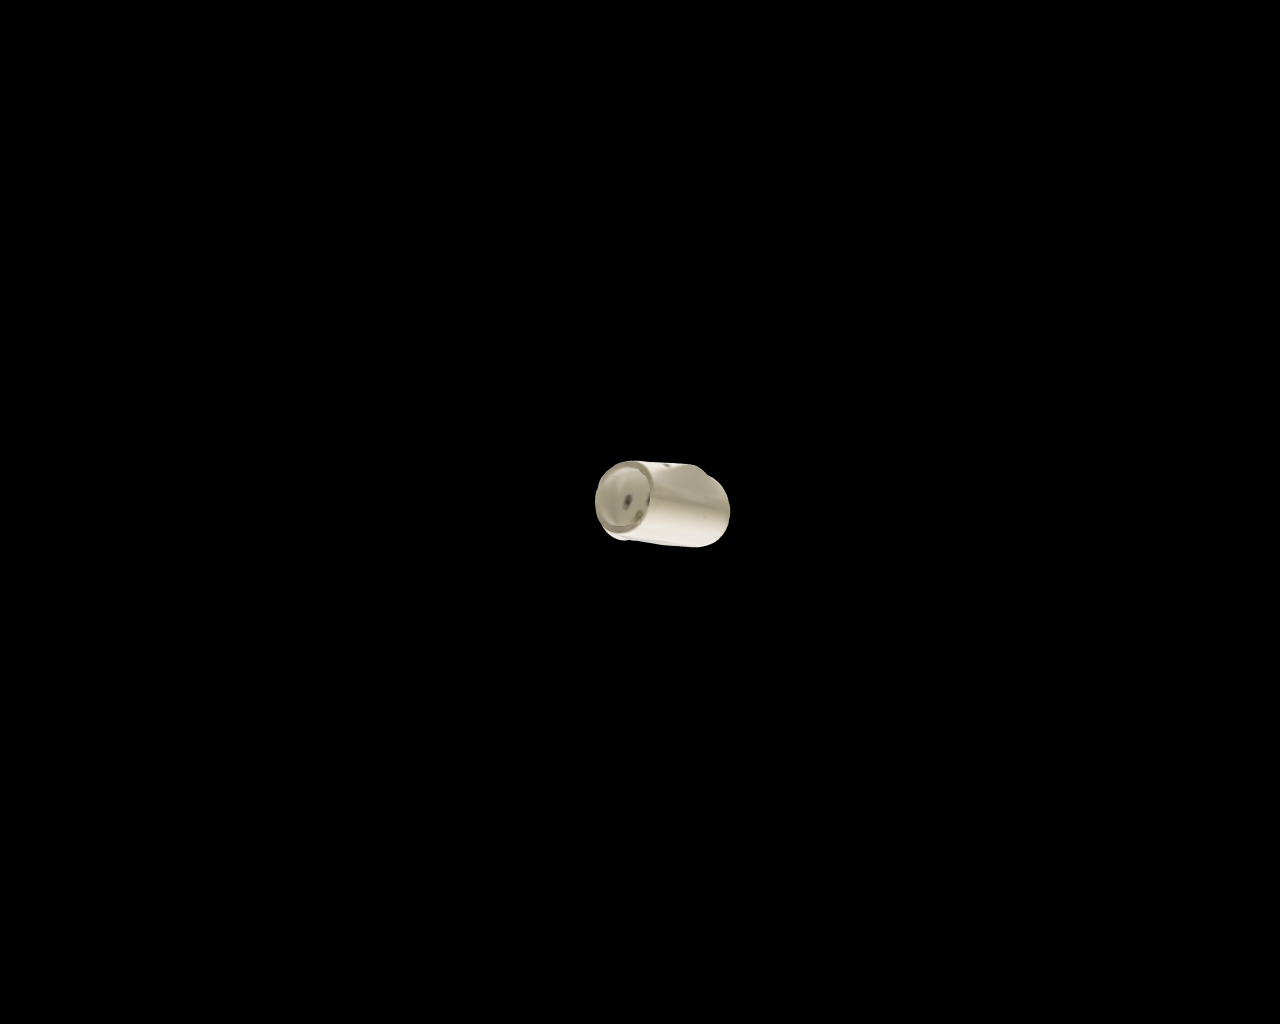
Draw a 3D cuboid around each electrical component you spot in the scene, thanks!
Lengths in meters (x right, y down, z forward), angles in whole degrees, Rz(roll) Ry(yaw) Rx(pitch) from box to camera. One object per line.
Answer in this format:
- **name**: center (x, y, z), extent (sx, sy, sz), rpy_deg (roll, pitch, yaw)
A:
- **electrical component**: center (0.001, -0.003, 0.650), extent (0.079, 0.043, 0.077), rpy_deg (-7, -11, 39)
